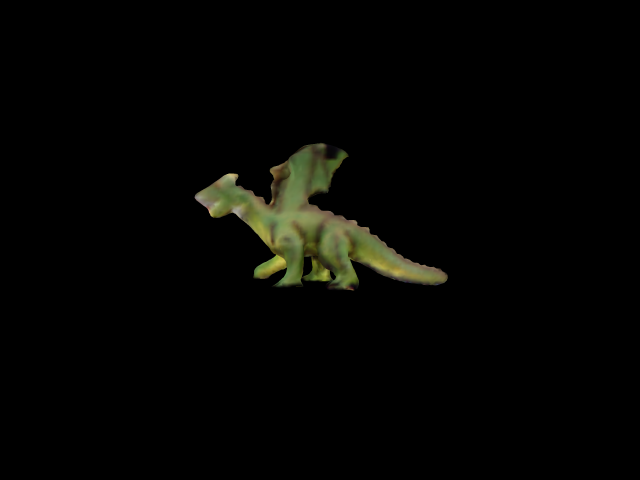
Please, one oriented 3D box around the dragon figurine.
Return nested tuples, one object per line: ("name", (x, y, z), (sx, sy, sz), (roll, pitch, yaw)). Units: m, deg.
("dragon figurine", (0.003, -0.043, 0.850), (0.410, 0.243, 0.122), (0, -3, -2))
